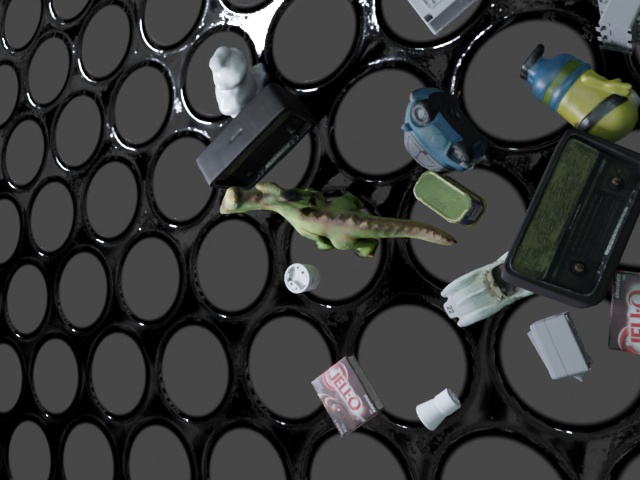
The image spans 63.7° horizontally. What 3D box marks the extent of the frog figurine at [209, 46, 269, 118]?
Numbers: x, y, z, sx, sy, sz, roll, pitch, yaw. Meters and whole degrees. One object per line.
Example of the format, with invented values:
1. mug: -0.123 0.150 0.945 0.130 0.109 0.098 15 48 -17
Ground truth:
1. frog figurine: -0.179 -0.320 1.045 0.123 0.159 0.137 7 91 32

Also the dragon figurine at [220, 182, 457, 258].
1. dragon figurine: 0.003 -0.044 0.874 0.411 0.242 0.122 7 86 32
